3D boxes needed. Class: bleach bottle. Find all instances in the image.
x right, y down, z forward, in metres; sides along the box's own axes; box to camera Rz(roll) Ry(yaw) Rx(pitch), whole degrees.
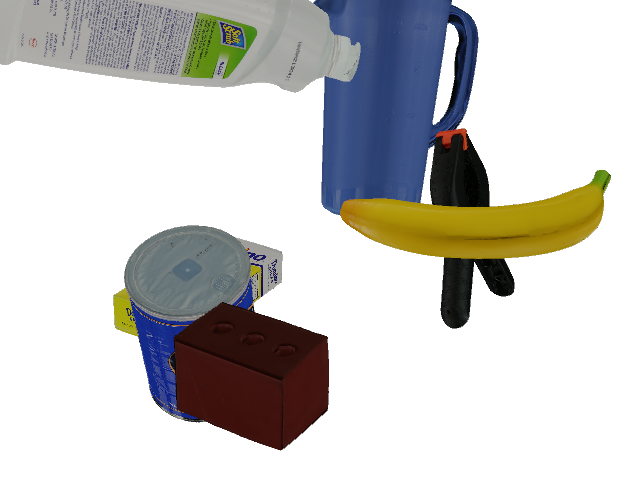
[{"bbox_3d":[-0.098,-0.147,0.747,0.250,0.068,0.103,11,-39,-12],"label":"bleach bottle"}]

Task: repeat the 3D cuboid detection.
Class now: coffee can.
[{"bbox_3d":[-0.106,0.072,0.910,0.103,0.140,0.103,-1,45,1],"label":"coffee can"}]

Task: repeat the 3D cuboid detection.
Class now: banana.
[{"bbox_3d":[0.114,-0.013,0.750,0.198,0.037,0.069,-5,27,-1],"label":"banana"}]

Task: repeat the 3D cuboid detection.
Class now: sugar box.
[{"bbox_3d":[-0.123,0.049,1.104,0.093,0.048,0.176,15,31,25],"label":"sugar box"}]

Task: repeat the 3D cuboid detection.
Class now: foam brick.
[{"bbox_3d":[-0.040,0.079,0.626,0.078,0.051,0.052,16,28,26],"label":"foam brick"}]

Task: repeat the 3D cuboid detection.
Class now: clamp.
[{"bbox_3d":[0.125,-0.009,0.939,0.039,0.171,0.120,-10,15,30],"label":"clamp"}]

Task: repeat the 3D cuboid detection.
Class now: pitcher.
[{"bbox_3d":[0.074,-0.148,1.148,0.149,0.243,0.144,9,10,25],"label":"pitcher"}]
